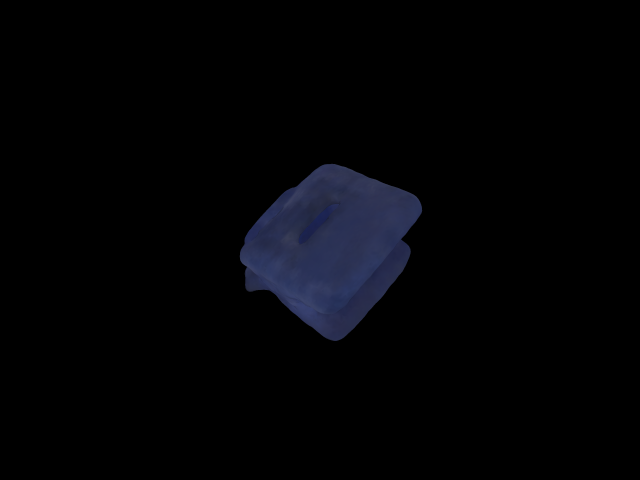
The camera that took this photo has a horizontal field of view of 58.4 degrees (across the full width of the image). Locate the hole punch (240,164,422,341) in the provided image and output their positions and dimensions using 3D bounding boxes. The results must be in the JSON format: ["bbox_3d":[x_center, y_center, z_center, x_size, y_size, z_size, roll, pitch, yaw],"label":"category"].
[{"bbox_3d":[0.004,0.001,0.400,0.101,0.091,0.109,37,71,15],"label":"hole punch"}]
